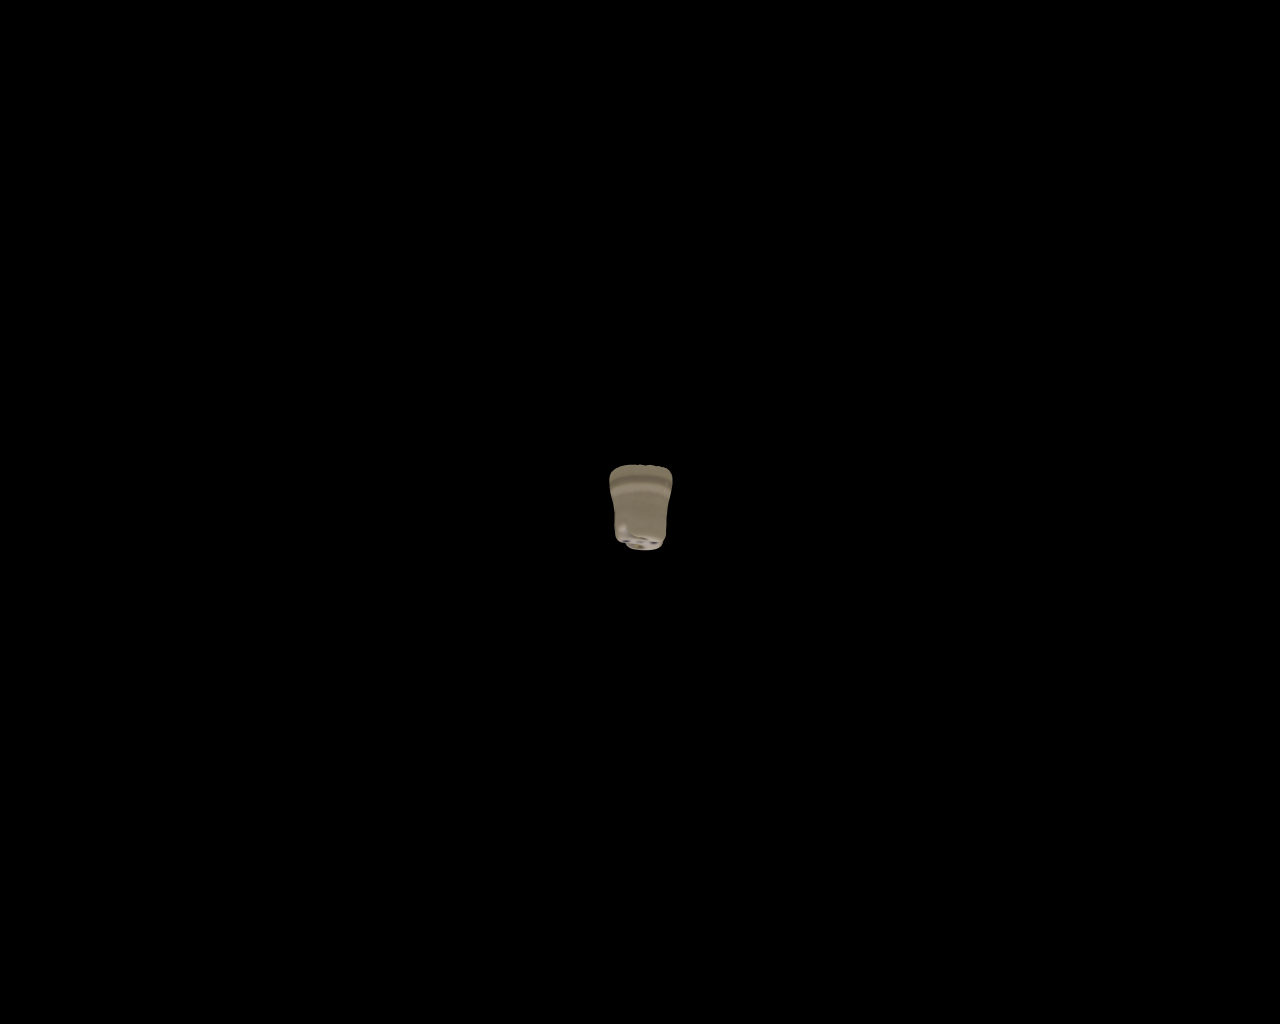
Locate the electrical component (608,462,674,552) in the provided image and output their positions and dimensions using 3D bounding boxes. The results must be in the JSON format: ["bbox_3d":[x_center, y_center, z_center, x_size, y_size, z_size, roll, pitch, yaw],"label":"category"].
[{"bbox_3d":[0.001,-0.003,0.650,0.040,0.046,0.040,0,-18,0],"label":"electrical component"}]
